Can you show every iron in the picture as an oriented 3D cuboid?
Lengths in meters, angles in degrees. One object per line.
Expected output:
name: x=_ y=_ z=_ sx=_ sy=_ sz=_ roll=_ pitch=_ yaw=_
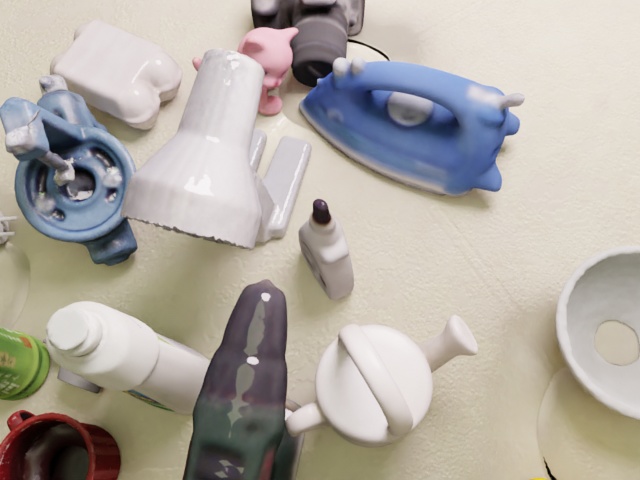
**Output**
iron: x=0.091 y=-0.146 z=0.625 sx=0.258 sy=0.141 sz=0.119 roll=18 pitch=71 yaw=9

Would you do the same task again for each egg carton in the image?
egg carton: x=-0.248 y=-0.202 z=0.699 sx=0.150 sy=0.069 sz=0.107 roll=24 pitch=72 yaw=11

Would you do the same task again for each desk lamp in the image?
desk lamp: x=-0.091 y=-0.069 z=0.565 sx=0.117 sy=0.213 sz=0.203 roll=13 pitch=70 yaw=8

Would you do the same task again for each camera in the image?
camera: x=-0.017 y=-0.265 z=0.696 sx=0.143 sy=0.101 sz=0.137 roll=2 pitch=69 yaw=3

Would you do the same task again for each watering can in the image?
watering can: x=0.052 y=0.120 z=0.498 sx=0.100 sy=0.194 sz=0.173 roll=39 pitch=76 yaw=16

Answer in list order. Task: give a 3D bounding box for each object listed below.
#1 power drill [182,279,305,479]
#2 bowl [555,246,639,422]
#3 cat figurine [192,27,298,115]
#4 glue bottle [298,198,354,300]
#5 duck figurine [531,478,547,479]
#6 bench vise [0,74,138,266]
power drill: x=-0.060 y=0.167 z=0.477 sx=0.075 sy=0.208 sz=0.230 roll=9 pitch=70 yaw=6
bowl: x=0.304 y=0.095 z=0.560 sx=0.167 sy=0.075 sz=0.167 roll=-1 pitch=69 yaw=2
cat figurine: x=-0.085 y=-0.203 z=0.667 sx=0.128 sy=0.118 sz=0.067 roll=-7 pitch=69 yaw=0
glue bottle: x=0.005 y=0.002 z=0.556 sx=0.037 sy=0.173 sz=0.078 roll=-28 pitch=70 yaw=-8
duck figurine: x=0.217 y=0.260 z=0.495 sx=0.077 sy=0.086 sz=0.104 roll=-28 pitch=71 yaw=-8
bench vise: x=-0.272 y=-0.090 z=0.578 sx=0.121 sy=0.220 sz=0.207 roll=-38 pitch=72 yaw=-11
